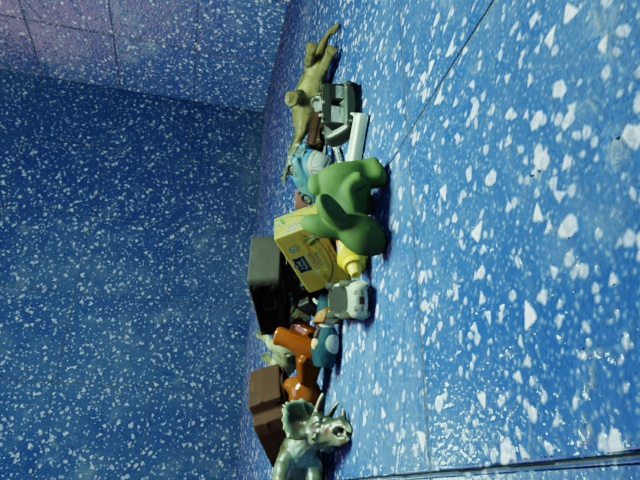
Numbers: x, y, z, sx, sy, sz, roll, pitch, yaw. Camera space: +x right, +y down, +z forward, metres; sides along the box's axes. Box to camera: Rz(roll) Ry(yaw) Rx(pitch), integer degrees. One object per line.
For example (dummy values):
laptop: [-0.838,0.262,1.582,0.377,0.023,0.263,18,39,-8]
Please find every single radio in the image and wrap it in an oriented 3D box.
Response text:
radio: [-0.111,0.110,1.222,0.229,0.073,0.131,83,-176,-47]

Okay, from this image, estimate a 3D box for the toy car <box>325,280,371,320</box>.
toy car: [0.050,0.114,1.015,0.202,0.056,0.073,148,121,-77]

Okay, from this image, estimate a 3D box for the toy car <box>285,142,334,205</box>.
toy car: [-0.006,-0.162,1.301,0.161,0.103,0.109,60,-138,-35]

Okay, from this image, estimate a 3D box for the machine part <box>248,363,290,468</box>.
machine part: [-0.097,0.415,1.283,0.201,0.087,0.201,-105,-3,-69]

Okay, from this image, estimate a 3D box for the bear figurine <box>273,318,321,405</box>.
bear figurine: [-0.045,0.293,1.207,0.120,0.132,0.195,-19,-53,-60]

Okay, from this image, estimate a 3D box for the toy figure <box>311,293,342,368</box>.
toy figure: [0.014,0.187,1.123,0.064,0.058,0.154,26,-114,-66]

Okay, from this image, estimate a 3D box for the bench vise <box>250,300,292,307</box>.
bench vise: [-0.082,0.100,1.420,0.223,0.129,0.240,-58,-4,-6]

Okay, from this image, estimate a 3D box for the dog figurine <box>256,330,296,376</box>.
dog figurine: [-0.071,0.304,1.423,0.191,0.121,0.172,11,133,59]

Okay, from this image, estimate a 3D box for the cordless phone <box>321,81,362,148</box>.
cordless phone: [0.044,-0.262,1.248,0.184,0.089,0.146,96,175,-66]

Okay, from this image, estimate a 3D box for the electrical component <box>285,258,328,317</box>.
electrical component: [-0.023,0.104,1.209,0.058,0.114,0.134,-29,45,28]

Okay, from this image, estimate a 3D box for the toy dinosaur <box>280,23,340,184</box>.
toy dinosaur: [-0.033,-0.390,1.529,0.198,0.105,0.471,33,-102,-88]

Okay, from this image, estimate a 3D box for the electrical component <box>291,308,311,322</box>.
electrical component: [-0.052,0.203,1.487,0.078,0.045,0.102,-57,6,-20]

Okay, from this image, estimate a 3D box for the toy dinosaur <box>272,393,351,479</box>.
toy dinosaur: [-0.039,0.462,1.115,0.404,0.131,0.192,104,180,-48]

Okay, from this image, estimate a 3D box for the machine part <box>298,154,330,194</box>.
machine part: [-0.012,-0.172,1.429,0.039,0.084,0.139,70,-148,-51]

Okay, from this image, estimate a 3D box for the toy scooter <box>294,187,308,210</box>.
toy scooter: [-0.030,-0.069,1.453,0.184,0.075,0.135,-88,-6,-49]

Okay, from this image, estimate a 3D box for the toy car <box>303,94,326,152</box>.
toy car: [-0.002,-0.281,1.394,0.089,0.053,0.202,32,-112,-54]

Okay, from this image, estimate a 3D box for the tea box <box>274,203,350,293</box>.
tea box: [-0.014,0.019,1.084,0.068,0.098,0.169,-97,-20,-49]

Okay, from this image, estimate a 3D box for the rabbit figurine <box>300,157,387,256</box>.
rabbit figurine: [0.054,-0.051,0.918,0.121,0.159,0.170,-57,42,44]

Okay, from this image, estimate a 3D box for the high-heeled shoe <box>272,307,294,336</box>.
high-heeled shoe: [-0.086,0.178,1.549,0.145,0.086,0.249,110,168,-51]
